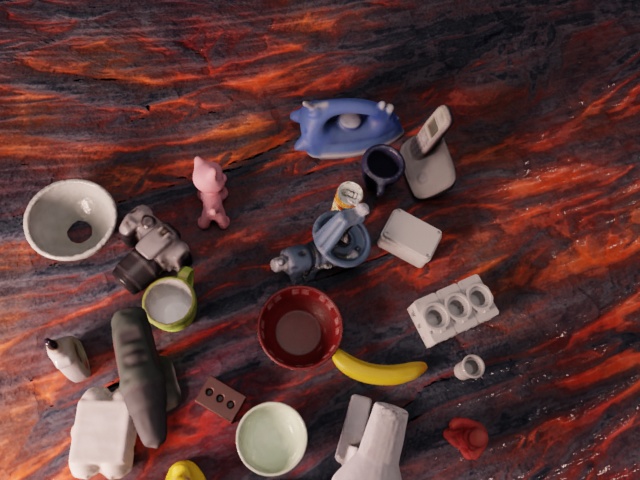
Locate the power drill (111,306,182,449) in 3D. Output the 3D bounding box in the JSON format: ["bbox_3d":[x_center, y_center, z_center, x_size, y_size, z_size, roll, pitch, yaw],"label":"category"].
[{"bbox_3d":[-0.282,0.232,0.944,0.076,0.208,0.229,-17,72,-13],"label":"power drill"}]

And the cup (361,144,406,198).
[{"bbox_3d":[0.124,-0.129,1.203,0.091,0.095,0.118,9,68,-4],"label":"cup"}]

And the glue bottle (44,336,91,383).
[{"bbox_3d":[-0.429,0.190,0.960,0.037,0.173,0.078,-25,73,-16],"label":"glue bottle"}]

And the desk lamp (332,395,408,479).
[{"bbox_3d":[0.084,0.353,0.943,0.118,0.213,0.203,17,67,0],"label":"desk lamp"}]

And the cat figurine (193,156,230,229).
[{"bbox_3d":[-0.216,-0.098,1.133,0.067,0.117,0.128,-6,69,-10],"label":"cat figurine"}]

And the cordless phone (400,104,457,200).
[{"bbox_3d":[0.240,-0.181,1.190,0.094,0.185,0.147,-14,71,-12],"label":"cordless phone"}]

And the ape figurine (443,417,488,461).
[{"bbox_3d":[0.273,0.356,1.032,0.076,0.092,0.078,-6,69,-10],"label":"ape figurine"}]

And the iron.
[{"bbox_3d":[0.071,-0.259,1.222,0.258,0.141,0.118,-6,69,-10],"label":"iron"}]

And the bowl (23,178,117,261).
[{"bbox_3d":[-0.467,-0.029,1.095,0.167,0.074,0.167,3,68,-6],"label":"bowl"}]

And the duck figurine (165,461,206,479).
[{"bbox_3d":[-0.225,0.419,0.944,0.077,0.086,0.104,-8,70,-10],"label":"duck figurine"}]

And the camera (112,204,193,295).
[{"bbox_3d":[-0.333,0.023,1.079,0.143,0.101,0.137,40,69,9],"label":"camera"}]

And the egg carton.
[{"bbox_3d":[-0.364,0.326,0.972,0.107,0.069,0.150,2,68,-6],"label":"egg carton"}]

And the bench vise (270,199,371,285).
[{"bbox_3d":[0.018,0.012,1.065,0.208,0.219,0.121,-39,78,-19],"label":"bench vise"}]
